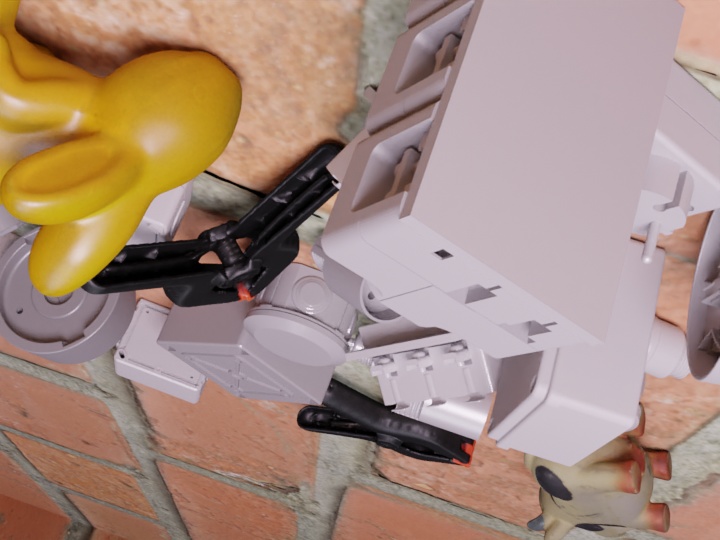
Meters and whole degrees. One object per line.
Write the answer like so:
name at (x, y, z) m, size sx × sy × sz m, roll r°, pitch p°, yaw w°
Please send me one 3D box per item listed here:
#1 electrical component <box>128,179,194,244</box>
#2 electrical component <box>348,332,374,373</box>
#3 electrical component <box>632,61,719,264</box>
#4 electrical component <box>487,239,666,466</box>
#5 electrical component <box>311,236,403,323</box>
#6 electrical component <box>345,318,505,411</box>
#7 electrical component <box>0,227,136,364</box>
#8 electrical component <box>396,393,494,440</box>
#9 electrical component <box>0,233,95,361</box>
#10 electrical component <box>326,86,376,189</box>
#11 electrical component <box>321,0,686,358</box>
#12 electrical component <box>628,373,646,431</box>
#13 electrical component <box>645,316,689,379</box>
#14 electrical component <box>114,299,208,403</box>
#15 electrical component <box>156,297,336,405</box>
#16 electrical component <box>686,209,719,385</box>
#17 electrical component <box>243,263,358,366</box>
electrical component at (-0.155, -0.056, 0.674) m, size 0.096 × 0.061 × 0.061 m, roll 22°, pitch 157°, yaw -4°
electrical component at (0.022, 0.066, 0.823) m, size 0.078 × 0.040 × 0.040 m, roll 20°, pitch 157°, yaw 2°
electrical component at (0.126, -0.040, 0.465) m, size 0.066 × 0.076 × 0.047 m, roll 32°, pitch 154°, yaw -25°
electrical component at (0.122, 0.045, 0.615) m, size 0.056 × 0.108 × 0.108 m, roll 18°, pitch 157°, yaw -1°
electrical component at (0.000, 0.000, 0.683) m, size 0.043 × 0.043 × 0.081 m, roll 37°, pitch 177°, yaw -33°
electrical component at (0.058, 0.056, 0.730) m, size 0.079 × 0.063 × 0.121 m, roll -14°, pitch 178°, yaw -36°
electrical component at (-0.231, 0.023, 0.854) m, size 0.108 × 0.108 × 0.060 m, roll 14°, pitch 162°, yaw 14°
electrical component at (0.063, 0.104, 0.869) m, size 0.081 × 0.043 × 0.043 m, roll 18°, pitch 156°, yaw 5°
electrical component at (-0.291, 0.021, 0.947) m, size 0.150 × 0.061 × 0.089 m, roll 24°, pitch 156°, yaw -8°
electrical component at (0.045, -0.031, 0.550) m, size 0.121 × 0.063 × 0.078 m, roll 39°, pitch -169°, yaw -36°
electrical component at (0.055, -0.054, 0.400) m, size 0.089 × 0.150 × 0.062 m, roll 32°, pitch 153°, yaw -25°
electrical component at (0.152, 0.074, 0.725) m, size 0.080 × 0.051 × 0.080 m, roll 17°, pitch 156°, yaw 8°
electrical component at (0.191, 0.051, 0.665) m, size 0.061 × 0.035 × 0.035 m, roll 22°, pitch 157°, yaw -10°
electrical component at (-0.179, 0.073, 0.970) m, size 0.096 × 0.061 × 0.061 m, roll 21°, pitch 156°, yaw -2°
electrical component at (-0.091, 0.063, 0.887) m, size 0.109 × 0.056 × 0.109 m, roll -1°, pitch 148°, yaw 42°
electrical component at (0.185, 0.008, 0.501) m, size 0.064 × 0.099 × 0.099 m, roll 17°, pitch 157°, yaw -8°
electrical component at (-0.041, 0.035, 0.792) m, size 0.080 × 0.051 × 0.080 m, roll 17°, pitch 156°, yaw 8°
